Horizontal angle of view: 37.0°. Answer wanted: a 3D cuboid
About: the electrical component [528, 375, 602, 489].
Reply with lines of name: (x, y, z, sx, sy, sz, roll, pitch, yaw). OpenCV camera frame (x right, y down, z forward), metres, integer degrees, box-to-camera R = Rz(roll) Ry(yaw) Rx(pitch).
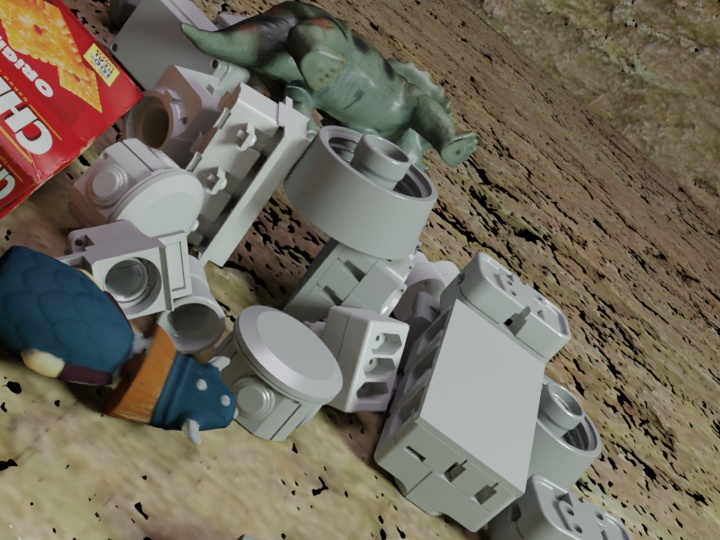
electrical component: (0.151, 0.127, 0.892, 0.108, 0.060, 0.108, 33, 23, -16)

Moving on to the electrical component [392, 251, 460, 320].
electrical component: (0.081, 0.034, 0.970, 0.138, 0.052, 0.073, 17, 31, -44)

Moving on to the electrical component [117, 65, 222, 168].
electrical component: (-0.144, -0.107, 0.828, 0.050, 0.089, 0.056, 51, 24, 25)

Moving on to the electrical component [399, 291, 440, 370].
electrical component: (0.069, 0.070, 0.884, 0.089, 0.050, 0.055, 36, 22, -10)

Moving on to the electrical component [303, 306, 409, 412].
electrical component: (-0.015, 0.058, 0.764, 0.077, 0.065, 0.047, 19, 6, 38)

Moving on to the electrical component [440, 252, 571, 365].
electrical component: (0.112, 0.040, 0.859, 0.095, 0.059, 0.053, 36, 22, -13)

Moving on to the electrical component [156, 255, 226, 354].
electrical component: (-0.115, 0.019, 0.702, 0.044, 0.044, 0.065, 26, 21, -30)

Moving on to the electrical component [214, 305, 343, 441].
electrical component: (-0.056, 0.066, 0.692, 0.080, 0.051, 0.080, 33, 23, -16)

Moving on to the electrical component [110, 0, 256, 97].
electrical component: (-0.162, -0.190, 0.976, 0.113, 0.078, 0.057, 47, 20, 17)

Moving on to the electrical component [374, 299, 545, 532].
electrical component: (0.073, 0.103, 0.777, 0.089, 0.061, 0.150, 37, 32, -7)

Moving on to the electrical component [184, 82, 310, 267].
electrical component: (-0.097, -0.072, 0.796, 0.063, 0.121, 0.078, 30, 24, -18)

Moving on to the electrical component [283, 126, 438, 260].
electrical component: (0.005, -0.063, 0.783, 0.108, 0.060, 0.108, 26, 23, -12)

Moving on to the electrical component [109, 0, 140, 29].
electrical component: (-0.207, -0.256, 1.043, 0.057, 0.078, 0.058, 19, 62, -2)

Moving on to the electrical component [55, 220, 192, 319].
electrical component: (-0.147, 0.000, 0.650, 0.081, 0.042, 0.064, -14, 26, -26)

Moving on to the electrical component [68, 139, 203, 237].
electrical component: (-0.148, -0.043, 0.715, 0.051, 0.080, 0.080, 42, 21, 21)

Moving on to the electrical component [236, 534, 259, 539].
electrical component: (-0.037, 0.165, 0.542, 0.077, 0.043, 0.079, 39, 21, -2)

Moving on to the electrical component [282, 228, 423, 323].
electrical component: (0.000, 0.000, 0.855, 0.062, 0.089, 0.150, 38, 22, -5)

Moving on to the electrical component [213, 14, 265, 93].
electrical component: (-0.122, -0.200, 1.033, 0.061, 0.096, 0.061, 46, 23, 13)

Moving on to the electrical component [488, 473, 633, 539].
electrical component: (0.139, 0.193, 0.748, 0.095, 0.059, 0.053, 31, 23, -21)
